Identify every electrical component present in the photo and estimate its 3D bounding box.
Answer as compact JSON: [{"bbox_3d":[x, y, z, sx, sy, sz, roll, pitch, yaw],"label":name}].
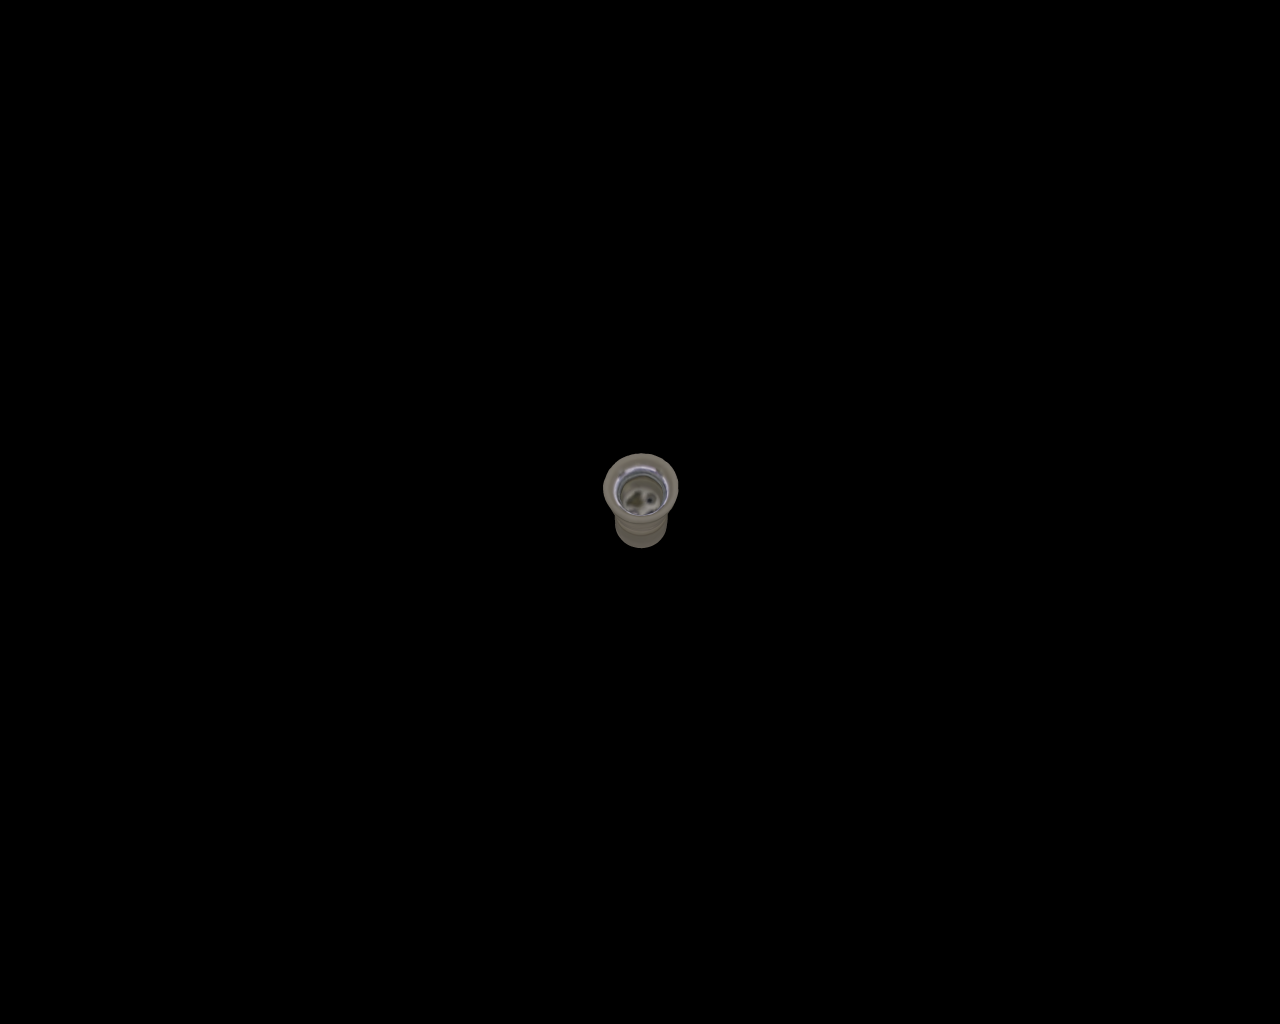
[{"bbox_3d":[0.001,-0.003,0.650,0.044,0.044,0.065,0,-23,0],"label":"electrical component"}]
